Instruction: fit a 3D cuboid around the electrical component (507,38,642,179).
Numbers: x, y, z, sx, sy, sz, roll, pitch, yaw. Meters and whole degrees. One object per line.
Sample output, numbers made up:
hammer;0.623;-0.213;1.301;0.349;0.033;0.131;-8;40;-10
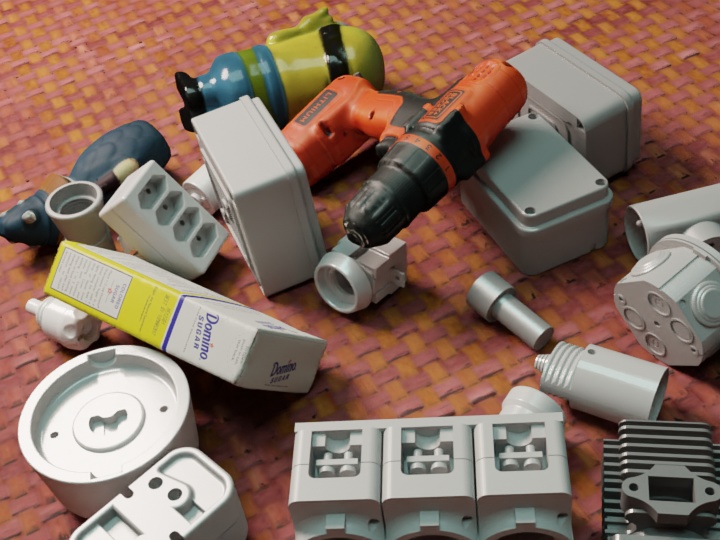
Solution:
electrical component;0.168;-0.126;0.862;0.057;0.078;0.113;-29;47;-15

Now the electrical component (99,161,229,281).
electrical component;-0.159;-0.029;0.825;0.076;0.083;0.047;-25;28;44

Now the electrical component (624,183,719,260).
electrical component;0.241;-0.023;0.768;0.077;0.043;0.079;-14;44;-5

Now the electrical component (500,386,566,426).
electrical component;0.100;0.102;0.668;0.040;0.040;0.046;22;58;28

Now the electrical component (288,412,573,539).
electrical component;0.041;0.135;0.607;0.150;0.089;0.061;-3;44;6

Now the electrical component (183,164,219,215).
electrical component;-0.114;-0.077;0.885;0.044;0.044;0.065;26;59;31

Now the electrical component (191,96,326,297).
electrical component;-0.075;-0.056;0.808;0.056;0.108;0.108;-23;46;-10

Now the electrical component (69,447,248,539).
electrical component;-0.115;0.159;0.629;0.054;0.059;0.095;31;56;34

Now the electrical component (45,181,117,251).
electrical component;-0.213;-0.031;0.835;0.044;0.065;0.044;-4;44;4

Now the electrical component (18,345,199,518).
electrical component;-0.155;0.108;0.687;0.108;0.060;0.108;-5;44;5

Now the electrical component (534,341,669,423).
electrical component;0.151;0.071;0.687;0.081;0.043;0.043;17;50;25

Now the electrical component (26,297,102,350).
electrical component;-0.221;0.035;0.792;0.061;0.035;0.035;19;50;29

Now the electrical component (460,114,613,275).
electrical component;0.130;-0.060;0.815;0.078;0.057;0.113;-22;45;-13

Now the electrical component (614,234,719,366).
electrical component;0.211;0.021;0.704;0.051;0.080;0.080;-37;50;-18

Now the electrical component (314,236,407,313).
electrical component;0.000;0.000;0.784;0.066;0.048;0.055;26;46;31
